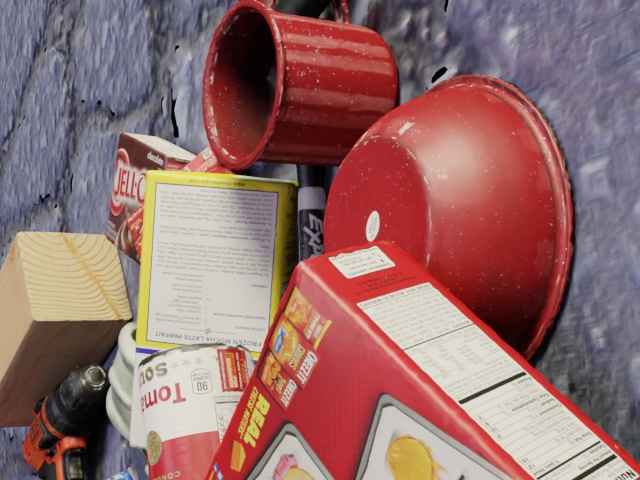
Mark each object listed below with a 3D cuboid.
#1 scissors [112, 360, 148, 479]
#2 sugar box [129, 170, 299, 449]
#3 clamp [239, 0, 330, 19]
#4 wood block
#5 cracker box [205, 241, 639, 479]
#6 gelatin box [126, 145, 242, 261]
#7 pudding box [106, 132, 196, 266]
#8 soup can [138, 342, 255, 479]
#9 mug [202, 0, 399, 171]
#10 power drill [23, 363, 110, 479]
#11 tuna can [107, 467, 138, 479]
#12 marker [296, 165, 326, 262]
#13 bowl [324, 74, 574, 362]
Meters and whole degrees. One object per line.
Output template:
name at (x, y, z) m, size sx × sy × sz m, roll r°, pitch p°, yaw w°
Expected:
scissors at (-0.131, 0.170, 0.846) m, size 0.096 × 0.016 × 0.202 m, roll -44°, pitch 53°, yaw 47°
sugar box at (-0.067, 0.047, 0.676) m, size 0.048 × 0.093 × 0.176 m, roll -29°, pitch -56°, yaw -78°
clamp at (-0.031, -0.125, 0.679) m, size 0.120 × 0.039 × 0.171 m, roll -133°, pitch 49°, yaw -56°
wood block at (-0.255, 0.087, 0.983) m, size 0.206 × 0.090 × 0.091 m, roll -51°, pitch 47°, yaw 44°
cracker box at (0.052, 0.128, 0.451) m, size 0.214 × 0.071 × 0.164 m, roll 44°, pitch 128°, yaw 28°
gelatin box at (-0.086, -0.013, 0.734) m, size 0.089 × 0.030 × 0.073 m, roll -40°, pitch 47°, yaw 12°
pudding box at (-0.129, -0.031, 0.831) m, size 0.114 × 0.039 × 0.090 m, roll 26°, pitch 110°, yaw 56°
soup can at (-0.064, 0.115, 0.598) m, size 0.069 × 0.068 × 0.102 m, roll -37°, pitch 57°, yaw 52°
mug at (-0.010, -0.095, 0.600) m, size 0.093 × 0.081 × 0.117 m, roll -1°, pitch 88°, yaw 58°
power drill at (-0.214, 0.220, 0.942) m, size 0.185 × 0.057 × 0.188 m, roll -51°, pitch 45°, yaw 50°
tuna can at (-0.134, 0.210, 0.768) m, size 0.086 × 0.033 × 0.086 m, roll 54°, pitch 159°, yaw 32°
marker at (-0.004, 0.001, 0.645) m, size 0.020 × 0.020 × 0.121 m, roll -11°, pitch 79°, yaw 58°
bowl at (0.048, -0.004, 0.527) m, size 0.162 × 0.055 × 0.162 m, roll -6°, pitch 82°, yaw 58°
